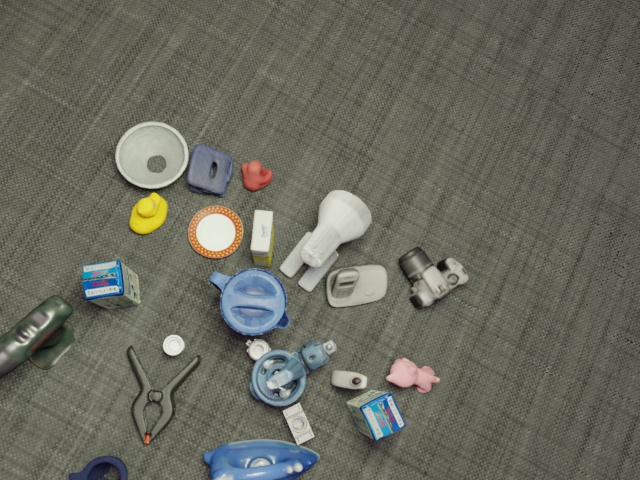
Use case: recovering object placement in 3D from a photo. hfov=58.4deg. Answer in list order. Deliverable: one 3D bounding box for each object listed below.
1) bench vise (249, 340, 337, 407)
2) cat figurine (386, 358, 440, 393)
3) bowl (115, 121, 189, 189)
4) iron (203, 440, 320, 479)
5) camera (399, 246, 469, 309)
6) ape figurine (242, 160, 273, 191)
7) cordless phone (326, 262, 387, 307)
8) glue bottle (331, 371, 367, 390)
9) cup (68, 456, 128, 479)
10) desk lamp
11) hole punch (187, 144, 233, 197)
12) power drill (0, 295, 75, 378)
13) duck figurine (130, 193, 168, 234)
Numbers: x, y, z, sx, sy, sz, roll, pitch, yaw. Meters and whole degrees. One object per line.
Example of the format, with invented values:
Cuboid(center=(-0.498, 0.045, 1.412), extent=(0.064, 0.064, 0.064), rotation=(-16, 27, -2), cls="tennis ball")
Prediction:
Cuboid(center=(-0.064, 0.270, 1.238), extent=(0.121, 0.219, 0.207), rotation=(42, 77, 4), cls="bench vise")
Cuboid(center=(0.212, 0.310, 1.314), extent=(0.128, 0.117, 0.067), rotation=(14, 76, -3), cls="cat figurine")
Cuboid(center=(-0.396, -0.194, 1.374), extent=(0.167, 0.074, 0.167), rotation=(1, 78, -6), cls="bowl")
Cuboid(center=(-0.120, 0.491, 1.223), extent=(0.258, 0.141, 0.118), rotation=(-7, 78, -8), cls="iron")
Cuboid(center=(0.266, 0.076, 1.381), extent=(0.143, 0.100, 0.137), rotation=(-32, 83, -12), cls="camera")
Cuboid(center=(-0.156, -0.163, 1.387), extent=(0.078, 0.092, 0.076), rotation=(37, 76, 2), cls="ape figurine")
Cuboid(center=(0.090, 0.095, 1.312), extent=(0.147, 0.185, 0.094), rotation=(-11, 79, -9), cls="cordless phone")
Cuboid(center=(0.072, 0.312, 1.269), extent=(0.078, 0.173, 0.037), rotation=(7, 77, -5), cls="glue bottle")
Cuboid(center=(-0.458, 0.497, 1.206), extent=(0.118, 0.095, 0.092), rotation=(5, 77, -6), cls="cup")
Cuboid(center=(0.012, 0.005, 1.308), extent=(0.118, 0.213, 0.203), rotation=(37, 76, 2), cls="desk lamp")
Cuboid(center=(-0.262, -0.167, 1.376), extent=(0.101, 0.091, 0.109), rotation=(11, 77, -4), cls="hole punch")
Cuboid(center=(-0.598, 0.219, 1.191), extent=(0.075, 0.208, 0.230), rotation=(38, 76, 3), cls="power drill")
Cuboid(center=(-0.406, -0.066, 1.339), extent=(0.077, 0.086, 0.105), rotation=(36, 76, 2), cls="duck figurine")
